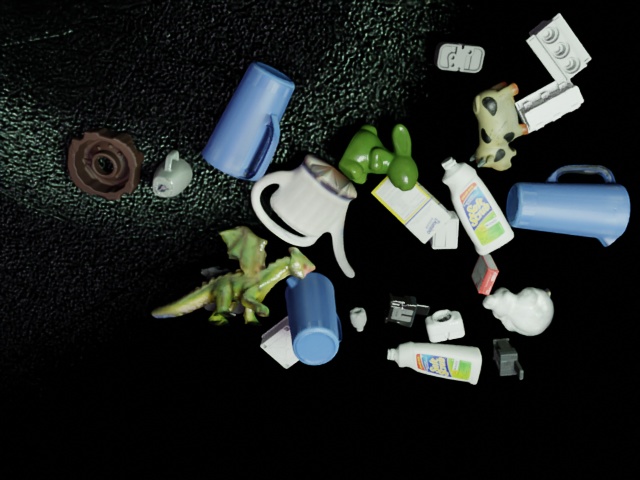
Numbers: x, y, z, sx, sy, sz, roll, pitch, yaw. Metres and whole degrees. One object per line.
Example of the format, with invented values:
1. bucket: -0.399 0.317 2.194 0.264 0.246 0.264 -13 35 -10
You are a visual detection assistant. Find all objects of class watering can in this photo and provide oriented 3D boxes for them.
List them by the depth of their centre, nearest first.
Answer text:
1. watering can: 0.004 -0.063 1.246 0.345 0.106 0.221 35 113 -17

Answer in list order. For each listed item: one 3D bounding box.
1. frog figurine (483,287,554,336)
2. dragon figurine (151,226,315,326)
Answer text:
1. frog figurine: 0.510 0.175 1.325 0.159 0.126 0.134 13 135 -16
2. dragon figurine: -0.218 0.085 1.287 0.410 0.120 0.247 1 69 9
